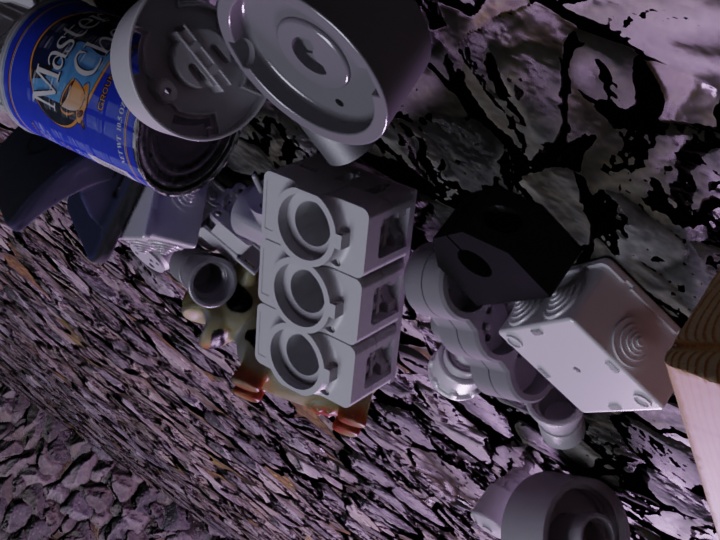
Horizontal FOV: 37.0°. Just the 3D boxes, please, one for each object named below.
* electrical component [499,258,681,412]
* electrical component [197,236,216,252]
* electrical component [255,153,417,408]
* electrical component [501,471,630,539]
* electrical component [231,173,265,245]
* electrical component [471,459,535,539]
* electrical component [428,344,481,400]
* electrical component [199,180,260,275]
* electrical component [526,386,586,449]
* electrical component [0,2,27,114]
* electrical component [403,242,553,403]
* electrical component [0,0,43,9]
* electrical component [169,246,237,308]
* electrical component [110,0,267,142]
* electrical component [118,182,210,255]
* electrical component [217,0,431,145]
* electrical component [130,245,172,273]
[{"bbox_3d":[0.146,0.044,0.668,0.100,0.048,0.100,43,158,-12],"label":"electrical component"},{"bbox_3d":[-0.148,-0.045,0.958,0.065,0.044,0.044,29,157,10],"label":"electrical component"},{"bbox_3d":[-0.022,0.008,0.740,0.089,0.062,0.150,24,122,32],"label":"electrical component"},{"bbox_3d":[0.179,0.224,0.904,0.108,0.108,0.060,45,151,-18],"label":"electrical component"},{"bbox_3d":[-0.061,-0.044,0.817,0.077,0.044,0.079,25,155,30],"label":"electrical component"},{"bbox_3d":[0.133,0.206,0.970,0.040,0.078,0.040,32,157,15],"label":"electrical component"},{"bbox_3d":[0.080,0.069,0.828,0.048,0.048,0.062,34,151,10],"label":"electrical component"},{"bbox_3d":[-0.103,-0.039,0.896,0.081,0.042,0.064,40,159,-8],"label":"electrical component"},{"bbox_3d":[0.149,0.108,0.802,0.044,0.044,0.065,26,160,28],"label":"electrical component"},{"bbox_3d":[-0.283,-0.175,0.856,0.113,0.078,0.057,27,153,25],"label":"electrical component"},{"bbox_3d":[0.075,0.035,0.755,0.074,0.052,0.138,6,142,53],"label":"electrical component"},{"bbox_3d":[-0.244,-0.209,0.779,0.046,0.040,0.040,24,155,16],"label":"electrical component"},{"bbox_3d":[-0.138,0.002,0.925,0.044,0.044,0.065,52,168,-32],"label":"electrical component"},{"bbox_3d":[-0.099,-0.126,0.643,0.099,0.099,0.064,48,162,-25],"label":"electrical component"},{"bbox_3d":[-0.162,-0.063,0.868,0.048,0.099,0.100,15,173,-35],"label":"electrical component"},{"bbox_3d":[-0.013,-0.125,0.560,0.108,0.060,0.108,32,158,15],"label":"electrical component"},{"bbox_3d":[-0.185,-0.031,1.020,0.045,0.055,0.045,32,158,15],"label":"electrical component"}]
